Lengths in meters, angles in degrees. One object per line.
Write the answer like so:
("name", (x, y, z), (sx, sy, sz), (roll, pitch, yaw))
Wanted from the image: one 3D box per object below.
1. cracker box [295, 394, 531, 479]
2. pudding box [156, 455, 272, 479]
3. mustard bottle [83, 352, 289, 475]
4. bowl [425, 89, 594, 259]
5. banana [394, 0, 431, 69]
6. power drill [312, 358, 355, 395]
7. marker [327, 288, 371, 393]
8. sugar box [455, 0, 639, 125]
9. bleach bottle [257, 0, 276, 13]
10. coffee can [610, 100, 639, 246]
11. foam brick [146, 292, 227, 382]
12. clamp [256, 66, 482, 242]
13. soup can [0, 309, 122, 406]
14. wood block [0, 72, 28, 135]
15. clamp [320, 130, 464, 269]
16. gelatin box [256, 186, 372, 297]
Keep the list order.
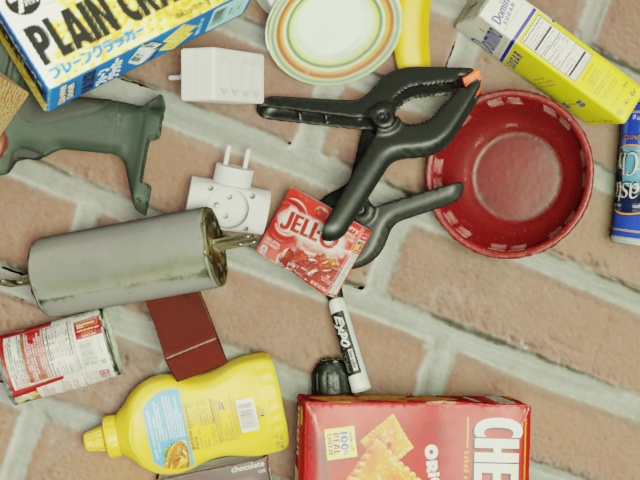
("cracker box", (0.084, 0.228, 0.993), (0.213, 0.072, 0.164), (2, 89, -7))
("pudding box", (-0.098, 0.262, 1.050), (0.113, 0.039, 0.090), (-12, 97, -6))
("mustard bottle", (-0.131, 0.174, 1.028), (0.191, 0.058, 0.096), (-12, 102, -7))
("bowl", (0.186, -0.062, 1.034), (0.162, 0.055, 0.162), (0, 90, 21))
("banana", (0.105, -0.240, 1.034), (0.069, 0.037, 0.198), (19, 92, -9))
("power drill", (0.083, 0.204, 1.060), (0.187, 0.057, 0.184), (-3, 89, -6))
("marker", (0.024, 0.089, 1.040), (0.020, 0.020, 0.121), (-13, 72, -7))
("sugar box", (0.218, -0.176, 1.028), (0.176, 0.093, 0.048), (31, 90, -9))
("bleach bottle", (0.032, -0.319, 1.004), (0.250, 0.068, 0.102), (-35, 107, -5))
("coffee can", (0.344, -0.064, 1.050), (0.102, 0.103, 0.140), (3, 94, -8))
("foam brick", (-0.126, 0.084, 1.005), (0.053, 0.051, 0.078), (-20, 55, -6))
("clamp", (0.052, -0.113, 1.006), (0.210, 0.036, 0.165), (-32, 66, -5))
("soup can", (-0.244, 0.109, 1.002), (0.102, 0.068, 0.068), (-16, 97, -7))
("wood block", (-0.367, -0.156, 0.911), (0.206, 0.090, 0.090), (36, 92, 14))
("clamp", (0.040, -0.039, 1.036), (0.171, 0.039, 0.120), (-39, 69, 6))
("gelatin box", (-0.007, 0.001, 1.012), (0.089, 0.030, 0.073), (31, 95, 22))
